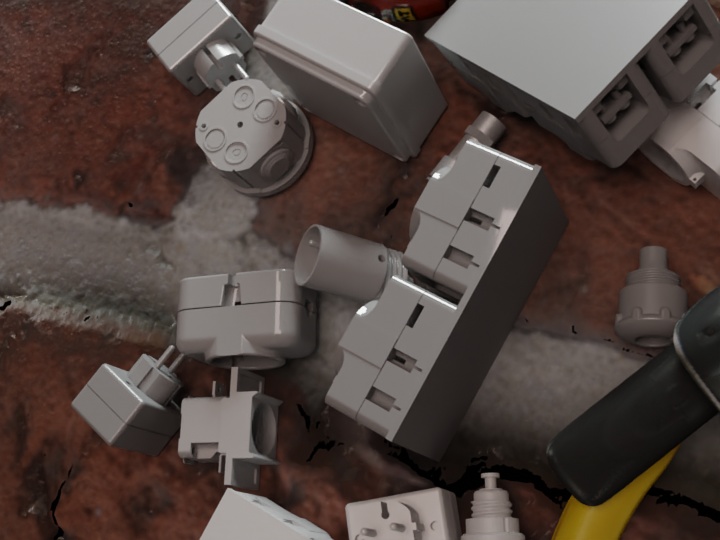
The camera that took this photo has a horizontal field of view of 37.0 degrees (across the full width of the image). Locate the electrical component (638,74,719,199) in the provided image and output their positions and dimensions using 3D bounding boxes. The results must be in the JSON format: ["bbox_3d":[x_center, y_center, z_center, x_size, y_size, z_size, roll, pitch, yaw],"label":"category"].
[{"bbox_3d":[0.215,-0.094,0.701,0.055,0.050,0.089,-45,65,2],"label":"electrical component"}]

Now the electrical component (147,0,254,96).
[{"bbox_3d":[-0.115,-0.167,0.846,0.066,0.047,0.076,-41,65,4],"label":"electrical component"}]

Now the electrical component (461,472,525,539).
[{"bbox_3d":[0.084,0.167,0.676,0.040,0.040,0.078,-6,72,18],"label":"electrical component"}]

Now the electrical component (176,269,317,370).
[{"bbox_3d":[-0.081,0.037,0.768,0.095,0.054,0.059,-6,72,19],"label":"electrical component"}]

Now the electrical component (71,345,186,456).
[{"bbox_3d":[-0.153,0.086,0.773,0.047,0.066,0.076,38,90,25],"label":"electrical component"}]

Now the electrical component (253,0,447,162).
[{"bbox_3d":[-0.005,-0.139,0.764,0.109,0.109,0.056,31,84,25],"label":"electrical component"}]

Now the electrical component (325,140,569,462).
[{"bbox_3d":[0.057,0.021,0.694,0.060,0.105,0.186,27,84,25],"label":"electrical component"}]

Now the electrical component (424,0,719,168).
[{"bbox_3d":[0.138,-0.148,0.705,0.105,0.060,0.186,-46,37,2],"label":"electrical component"}]

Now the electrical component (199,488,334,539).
[{"bbox_3d":[-0.076,0.232,0.702,0.089,0.062,0.150,26,84,25],"label":"electrical component"}]

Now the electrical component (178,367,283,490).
[{"bbox_3d":[-0.092,0.112,0.757,0.064,0.042,0.081,-6,72,22],"label":"electrical component"}]

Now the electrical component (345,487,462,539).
[{"bbox_3d":[0.023,0.165,0.678,0.066,0.077,0.047,-14,70,16],"label":"electrical component"}]

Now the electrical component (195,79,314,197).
[{"bbox_3d":[-0.080,-0.100,0.811,0.080,0.051,0.080,-6,72,18],"label":"electrical component"}]

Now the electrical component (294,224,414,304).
[{"bbox_3d":[0.000,0.000,0.743,0.043,0.081,0.043,-45,37,48],"label":"electrical component"}]

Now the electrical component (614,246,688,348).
[{"bbox_3d":[0.186,0.016,0.683,0.048,0.048,0.062,-1,67,20],"label":"electrical component"}]
